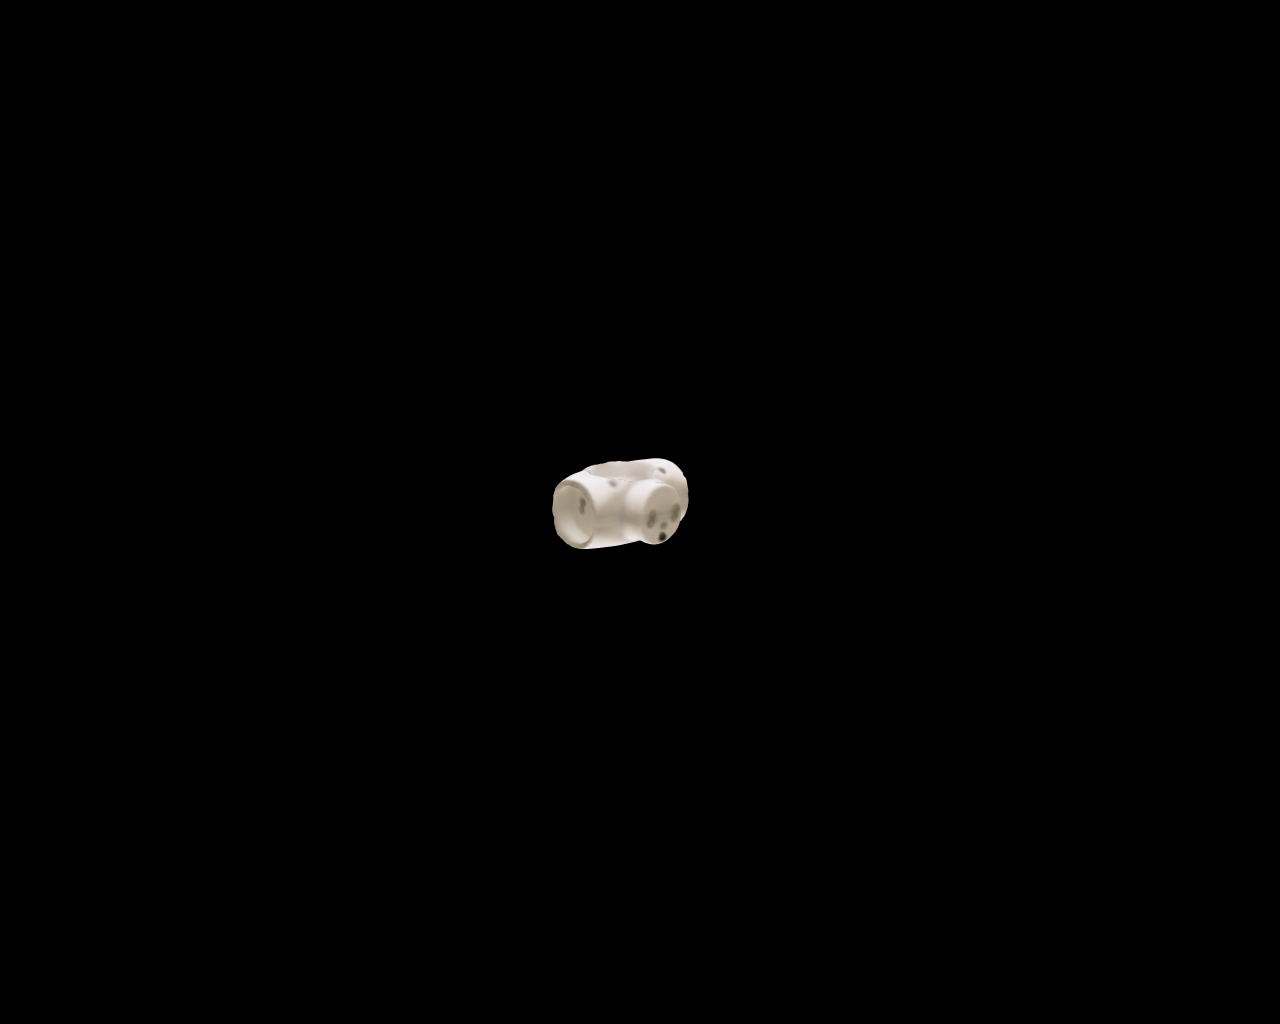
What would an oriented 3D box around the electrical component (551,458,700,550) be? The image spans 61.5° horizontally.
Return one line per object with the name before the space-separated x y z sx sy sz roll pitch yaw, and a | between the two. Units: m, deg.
electrical component | 0.001 -0.003 0.650 0.077 0.044 0.079 -14 22 -40
